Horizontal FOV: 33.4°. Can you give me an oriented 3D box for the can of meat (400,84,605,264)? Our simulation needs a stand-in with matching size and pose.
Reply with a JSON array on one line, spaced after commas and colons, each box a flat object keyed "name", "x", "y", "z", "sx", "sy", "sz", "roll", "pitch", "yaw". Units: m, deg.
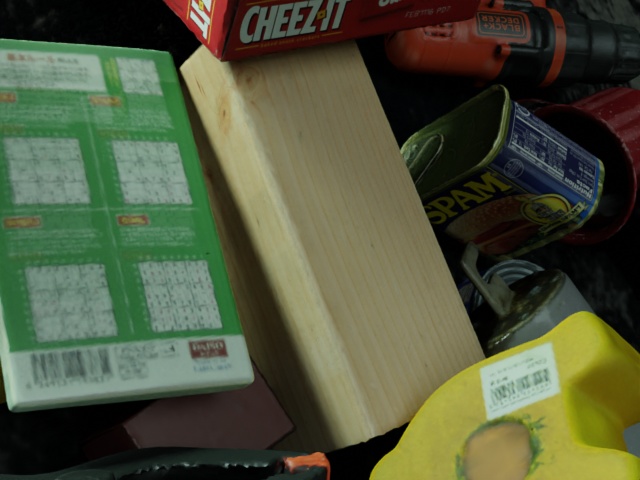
[{"name": "can of meat", "x": 0.104, "y": -0.035, "z": 0.635, "sx": 0.083, "sy": 0.102, "sz": 0.057, "roll": 29, "pitch": 57, "yaw": -24}]

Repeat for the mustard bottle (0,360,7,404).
[{"name": "mustard bottle", "x": -0.160, "y": 0.033, "z": 0.462, "sx": 0.191, "sy": 0.058, "sz": 0.096, "roll": -6, "pitch": 73, "yaw": -34}]

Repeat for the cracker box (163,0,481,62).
[{"name": "cracker box", "x": -0.032, "y": -0.187, "z": 0.562, "sx": 0.163, "sy": 0.072, "sz": 0.214, "roll": -17, "pitch": 52, "yaw": -32}]

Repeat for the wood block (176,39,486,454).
[{"name": "wood block", "x": -0.004, "y": 0.001, "z": 0.557, "sx": 0.090, "sy": 0.090, "sz": 0.206, "roll": -17, "pitch": 81, "yaw": -37}]

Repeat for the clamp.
[{"name": "clamp", "x": -0.089, "y": 0.111, "z": 0.393, "sx": 0.209, "sy": 0.165, "sz": 0.036, "roll": -2, "pitch": 100, "yaw": -18}]

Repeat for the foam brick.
[{"name": "foam brick", "x": -0.062, "y": 0.093, "z": 0.506, "sx": 0.078, "sy": 0.053, "sz": 0.051, "roll": -32, "pitch": 91, "yaw": -37}]

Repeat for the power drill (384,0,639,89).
[{"name": "power drill", "x": 0.127, "y": -0.190, "z": 0.717, "sx": 0.184, "sy": 0.057, "sz": 0.187, "roll": 2, "pitch": 68, "yaw": -17}]

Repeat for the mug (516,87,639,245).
[{"name": "mug", "x": 0.175, "y": -0.059, "z": 0.707, "sx": 0.117, "sy": 0.093, "sz": 0.081, "roll": 36, "pitch": 41, "yaw": 28}]

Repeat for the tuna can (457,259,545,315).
[{"name": "tuna can", "x": 0.116, "y": 0.057, "z": 0.648, "sx": 0.086, "sy": 0.034, "sz": 0.086, "roll": 12, "pitch": 66, "yaw": -29}]
